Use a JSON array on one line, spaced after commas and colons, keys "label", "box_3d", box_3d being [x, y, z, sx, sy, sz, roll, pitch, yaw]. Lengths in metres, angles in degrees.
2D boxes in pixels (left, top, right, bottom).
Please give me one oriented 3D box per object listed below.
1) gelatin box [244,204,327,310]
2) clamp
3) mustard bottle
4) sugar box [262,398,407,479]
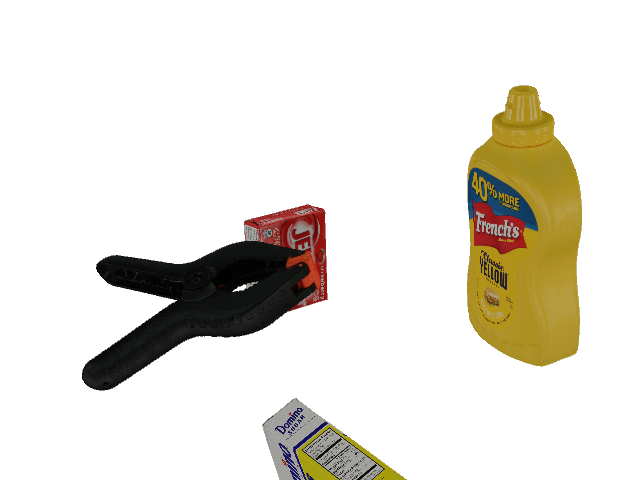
[{"label": "gelatin box", "box_3d": [-0.030, 0.018, 0.956, 0.073, 0.089, 0.030, -15, 23, -36]}, {"label": "clamp", "box_3d": [-0.087, 0.047, 0.734, 0.172, 0.120, 0.039, -10, -42, 15]}, {"label": "mustard bottle", "box_3d": [0.140, -0.014, 0.742, 0.058, 0.192, 0.096, -16, 29, -21]}, {"label": "sugar box", "box_3d": [0.030, 0.207, 0.851, 0.048, 0.093, 0.176, -37, 43, -28]}]
